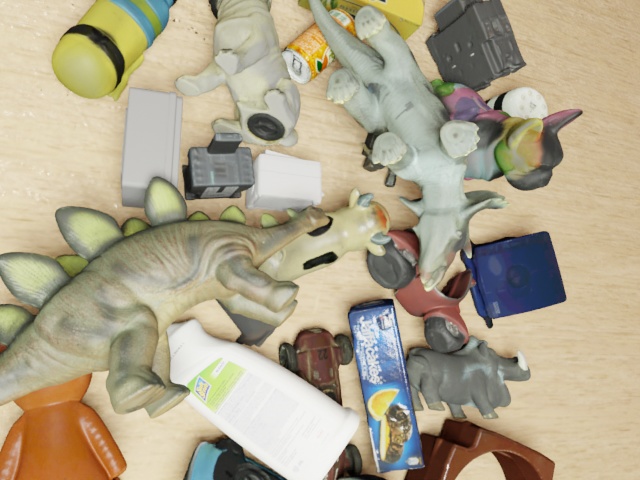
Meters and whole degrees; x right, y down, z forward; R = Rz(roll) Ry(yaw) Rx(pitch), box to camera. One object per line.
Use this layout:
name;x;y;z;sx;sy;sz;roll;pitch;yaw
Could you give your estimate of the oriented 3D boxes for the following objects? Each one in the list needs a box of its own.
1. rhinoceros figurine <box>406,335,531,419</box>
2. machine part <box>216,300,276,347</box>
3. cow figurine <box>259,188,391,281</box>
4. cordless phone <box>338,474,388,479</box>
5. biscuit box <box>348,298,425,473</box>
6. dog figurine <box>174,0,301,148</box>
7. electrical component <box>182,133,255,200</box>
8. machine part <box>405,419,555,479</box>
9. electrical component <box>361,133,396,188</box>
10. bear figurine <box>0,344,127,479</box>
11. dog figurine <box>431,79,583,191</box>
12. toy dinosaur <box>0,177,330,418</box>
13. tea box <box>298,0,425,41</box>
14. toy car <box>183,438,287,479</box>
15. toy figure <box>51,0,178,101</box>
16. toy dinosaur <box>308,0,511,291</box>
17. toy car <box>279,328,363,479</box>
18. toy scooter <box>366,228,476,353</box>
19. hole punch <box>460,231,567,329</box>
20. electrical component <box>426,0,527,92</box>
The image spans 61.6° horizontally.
rhinoceros figurine;0.200;0.187;0.734;0.190;0.073;0.112;7;68;-19
machine part;-0.108;0.064;0.626;0.138;0.084;0.039;54;42;-16
cow figurine;-0.001;-0.002;0.646;0.195;0.127;0.085;-20;92;-22
cordless phone;0.014;0.348;0.607;0.184;0.088;0.146;-14;77;15
biscuit box;0.082;0.177;0.670;0.059;0.063;0.202;-11;90;8
dog figurine;-0.073;-0.229;0.677;0.172;0.121;0.190;51;43;-43
electrical component;-0.113;-0.081;0.617;0.075;0.119;0.047;-4;83;-26
machine part;0.206;0.353;0.698;0.201;0.087;0.201;28;73;-18
electrical component;0.093;-0.134;0.749;0.078;0.045;0.102;29;72;-14
bear figurine;-0.264;0.183;0.531;0.120;0.132;0.196;-8;67;-25
dog figurine;0.226;-0.149;0.714;0.108;0.219;0.191;-13;88;-27
toy dinosaur;-0.184;0.063;0.492;0.471;0.105;0.199;-31;69;-27
tea box;0.063;-0.358;0.760;0.169;0.068;0.098;12;77;-21
toy car;-0.090;0.297;0.579;0.161;0.109;0.103;33;113;-20
toy figure;-0.231;-0.239;0.609;0.082;0.089;0.180;35;73;-6
toy dinosaur;0.105;-0.147;0.663;0.131;0.192;0.405;-27;69;13
toy car;0.003;0.209;0.656;0.089;0.053;0.202;-1;81;-25
toy scooter;0.150;0.051;0.727;0.135;0.075;0.184;-33;85;-42
hole punch;0.279;0.050;0.776;0.116;0.092;0.142;-14;91;-20
electrical component;0.221;-0.286;0.789;0.058;0.115;0.134;-26;92;-28
